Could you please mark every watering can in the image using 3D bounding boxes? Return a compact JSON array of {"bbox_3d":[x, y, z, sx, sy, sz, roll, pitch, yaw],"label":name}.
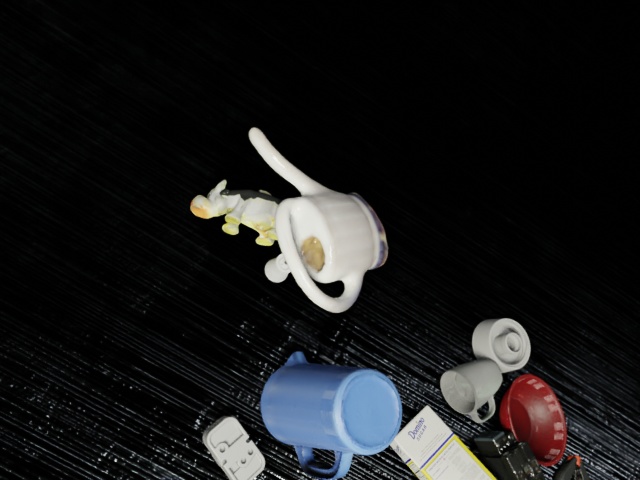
[{"bbox_3d":[0.003,-0.046,0.919,0.225,0.102,0.351,-8,74,-47],"label":"watering can"}]
